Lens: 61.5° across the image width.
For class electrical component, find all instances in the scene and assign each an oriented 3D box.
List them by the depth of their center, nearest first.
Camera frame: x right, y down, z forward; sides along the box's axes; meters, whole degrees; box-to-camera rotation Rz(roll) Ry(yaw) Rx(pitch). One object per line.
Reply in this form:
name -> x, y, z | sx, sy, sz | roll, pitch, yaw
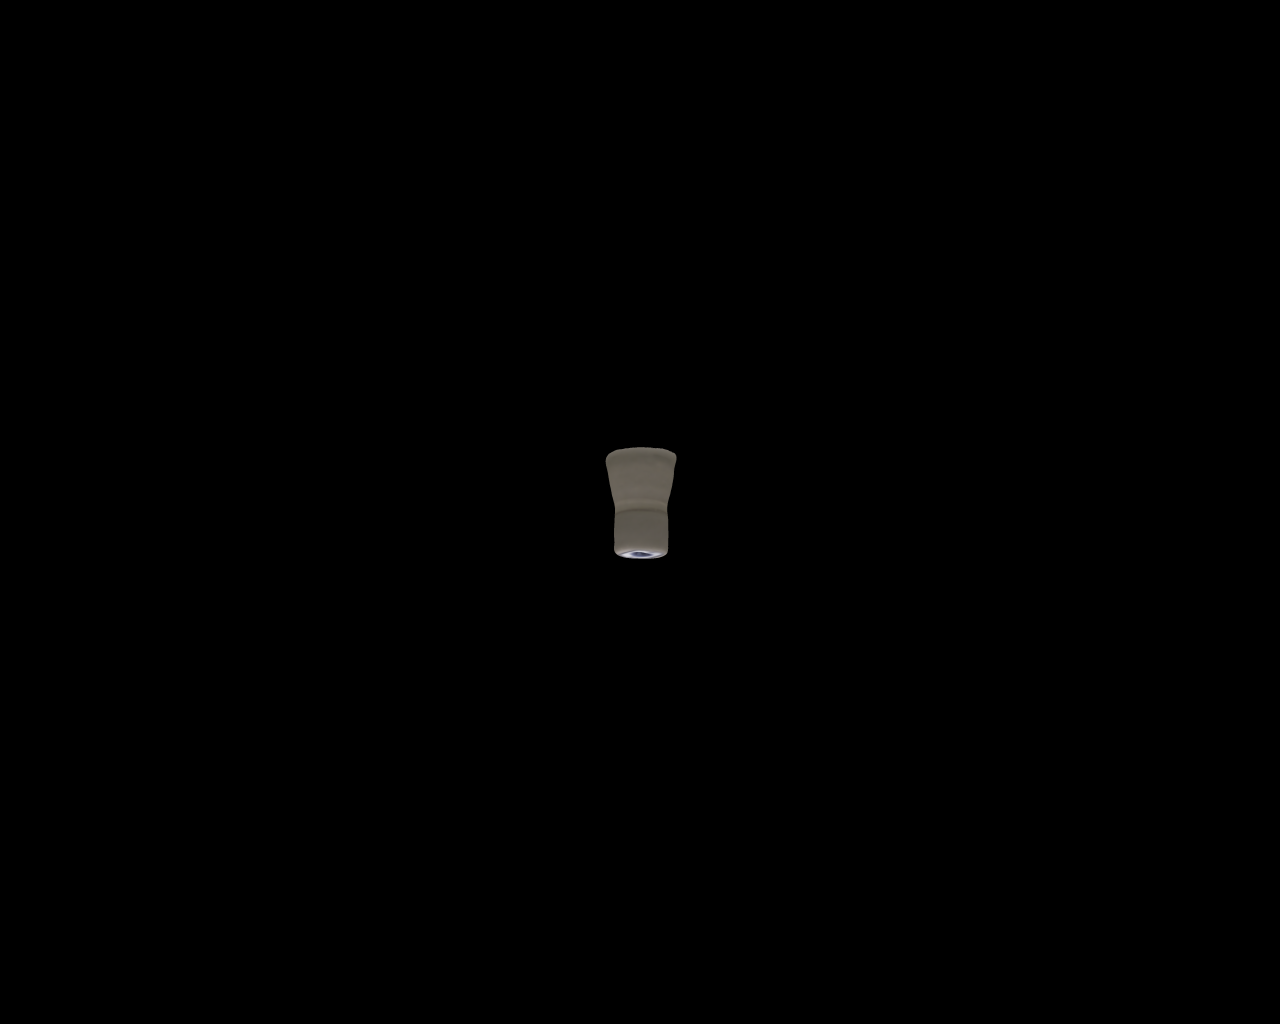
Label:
electrical component -> 0.001, -0.003, 0.650 | 0.044, 0.065, 0.044 | 0, -14, 0
